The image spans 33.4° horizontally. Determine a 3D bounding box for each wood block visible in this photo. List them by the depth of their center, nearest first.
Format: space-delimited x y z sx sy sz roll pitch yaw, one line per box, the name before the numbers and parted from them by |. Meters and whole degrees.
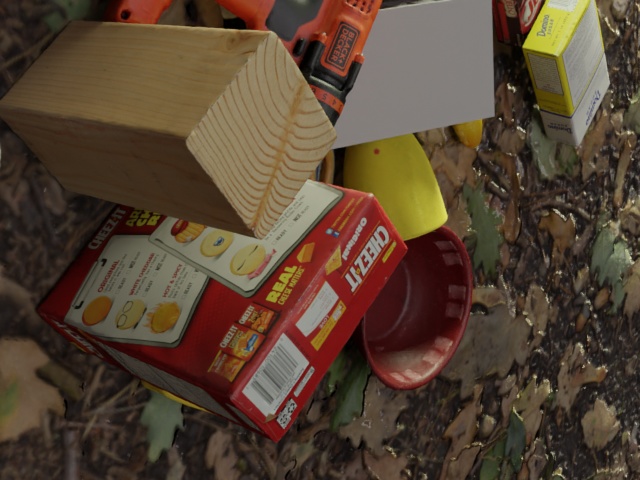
wood block | -0.103 -0.077 0.688 0.090 0.206 0.090 -55 133 -22

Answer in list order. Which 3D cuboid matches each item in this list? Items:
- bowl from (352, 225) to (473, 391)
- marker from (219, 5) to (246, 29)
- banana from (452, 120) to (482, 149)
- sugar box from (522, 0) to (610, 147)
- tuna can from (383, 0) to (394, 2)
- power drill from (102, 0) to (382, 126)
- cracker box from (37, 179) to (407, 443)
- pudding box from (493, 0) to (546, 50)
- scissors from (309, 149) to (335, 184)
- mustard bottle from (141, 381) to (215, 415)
bowl | 0.076 0.059 1.018 0.161 0.055 0.162 -14 110 -43
marker | -0.074 -0.204 0.822 0.020 0.020 0.121 -30 121 -37
banana | 0.143 -0.186 1.038 0.069 0.037 0.198 -7 105 -44
sugar box | 0.262 -0.184 1.128 0.093 0.048 0.176 -61 153 -16
tuna can | 0.088 -0.197 0.980 0.085 0.034 0.086 -13 108 -44
power drill | -0.059 -0.146 0.780 0.187 0.057 0.184 26 81 -24
cracker box | -0.071 0.029 0.743 0.164 0.214 0.072 -55 135 -20
pudding box | 0.210 -0.262 1.068 0.113 0.039 0.090 -63 156 -15
scissors | -0.006 0.001 0.943 0.096 0.016 0.202 -60 155 -47
mustard bottle | -0.070 0.042 0.861 0.096 0.058 0.191 29 79 -46
